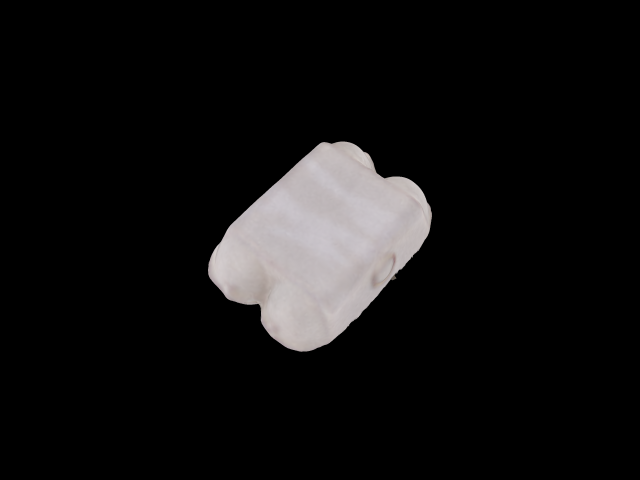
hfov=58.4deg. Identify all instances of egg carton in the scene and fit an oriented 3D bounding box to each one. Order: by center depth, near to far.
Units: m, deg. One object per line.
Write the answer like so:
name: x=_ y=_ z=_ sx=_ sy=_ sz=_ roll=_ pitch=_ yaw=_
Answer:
egg carton: x=0.004 y=0.001 z=0.400 sx=0.107 sy=0.069 sz=0.150 roll=36 pitch=66 yaw=18
